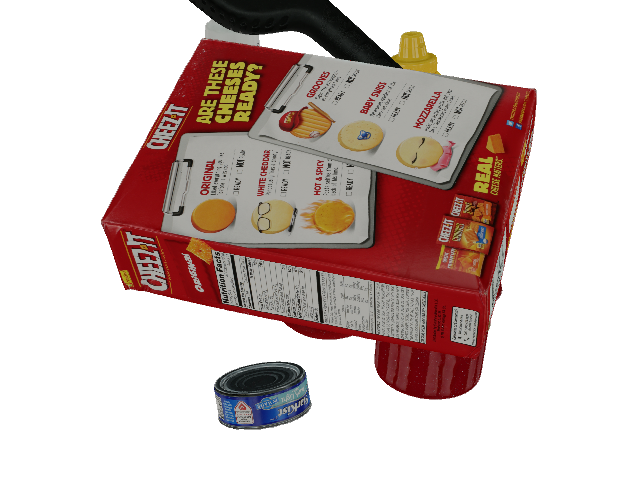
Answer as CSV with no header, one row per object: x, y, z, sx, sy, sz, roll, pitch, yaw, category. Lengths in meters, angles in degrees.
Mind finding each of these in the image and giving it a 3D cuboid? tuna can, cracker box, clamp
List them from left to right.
-0.053,0.139,0.967,0.086,0.034,0.086,-8,12,2,tuna can
-0.013,-0.172,0.756,0.210,0.164,0.036,5,-28,-9,clamp
0.006,-0.029,0.624,0.214,0.164,0.072,10,-40,13,cracker box

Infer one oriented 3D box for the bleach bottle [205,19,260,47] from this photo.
-0.083,-0.125,1.059,0.068,0.251,0.102,-1,29,0,bleach bottle

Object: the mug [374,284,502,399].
0.077,0.059,0.802,0.093,0.081,0.117,-11,30,-26,mug

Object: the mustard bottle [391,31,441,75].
0.085,-0.087,0.939,0.058,0.192,0.096,15,31,39,mustard bottle

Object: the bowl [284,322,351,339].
0.008,0.062,1.174,0.162,0.055,0.162,1,28,-1,bowl
